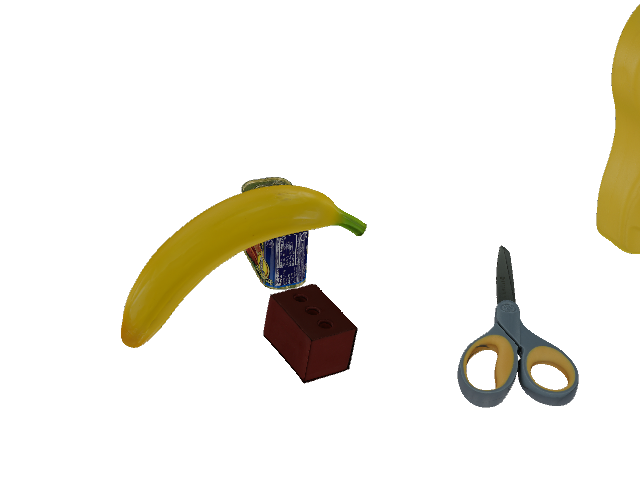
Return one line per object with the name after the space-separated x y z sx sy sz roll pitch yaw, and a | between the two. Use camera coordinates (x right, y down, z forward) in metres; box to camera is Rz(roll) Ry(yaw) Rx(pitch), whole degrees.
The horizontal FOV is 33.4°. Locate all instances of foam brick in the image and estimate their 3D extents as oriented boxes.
-0.010 0.085 0.995 0.052 0.051 0.078 -13 38 -31 | foam brick

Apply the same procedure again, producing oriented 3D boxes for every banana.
-0.069 0.010 0.756 0.198 0.069 0.037 -26 13 9 | banana

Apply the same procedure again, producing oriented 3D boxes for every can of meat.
-0.050 -0.007 1.167 0.057 0.084 0.102 -10 38 -18 | can of meat

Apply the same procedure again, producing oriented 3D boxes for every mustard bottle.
0.215 -0.089 0.620 0.096 0.192 0.058 -11 29 -15 | mustard bottle

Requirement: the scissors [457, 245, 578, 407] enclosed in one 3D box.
0.163 0.067 0.834 0.096 0.016 0.201 14 36 17 | scissors
